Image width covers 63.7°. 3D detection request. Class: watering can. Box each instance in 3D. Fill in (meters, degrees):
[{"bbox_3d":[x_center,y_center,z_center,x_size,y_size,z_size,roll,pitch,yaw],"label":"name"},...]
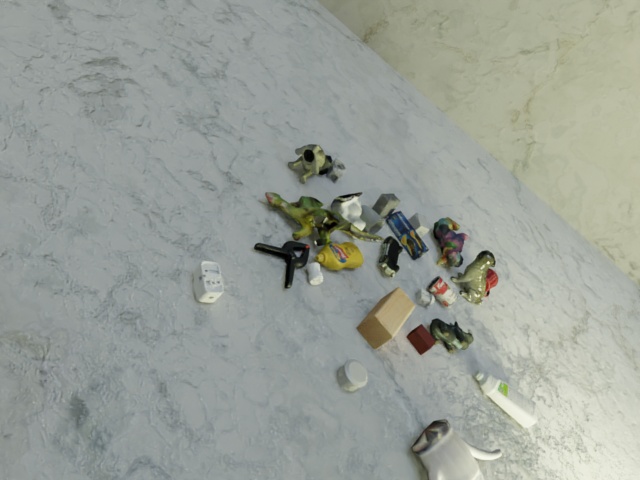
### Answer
[{"bbox_3d":[0.386,0.608,1.447,0.350,0.102,0.226,-17,67,-51],"label":"watering can"}]

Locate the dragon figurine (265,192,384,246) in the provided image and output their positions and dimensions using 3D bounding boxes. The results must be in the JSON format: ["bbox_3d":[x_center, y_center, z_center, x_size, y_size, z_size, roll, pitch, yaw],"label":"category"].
[{"bbox_3d":[0.005,-0.088,1.743,0.409,0.120,0.248,12,30,-25],"label":"dragon figurine"}]

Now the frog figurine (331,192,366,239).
[{"bbox_3d":[0.108,-0.086,1.894,0.139,0.122,0.158,-34,117,-62],"label":"frog figurine"}]
